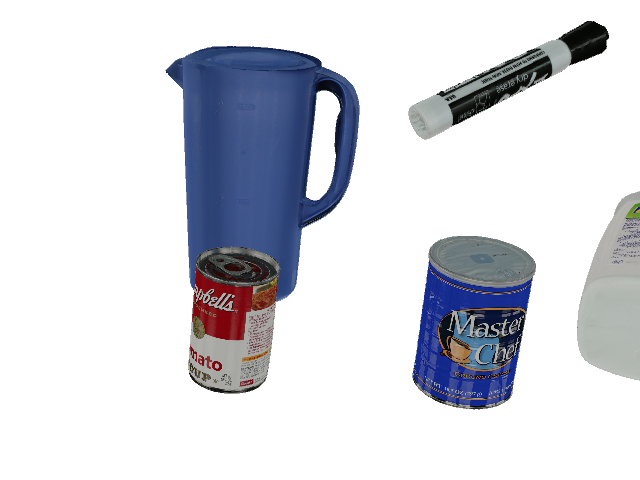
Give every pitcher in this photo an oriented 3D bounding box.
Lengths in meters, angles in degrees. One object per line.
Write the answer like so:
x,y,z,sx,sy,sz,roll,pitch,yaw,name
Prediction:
-0.061,-0.063,1.037,0.144,0.243,0.149,-10,23,-33,pitcher

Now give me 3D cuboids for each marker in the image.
0.101,-0.085,0.557,0.121,0.020,0.020,-27,8,-17,marker

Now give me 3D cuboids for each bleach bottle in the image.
0.238,0.013,0.712,0.103,0.068,0.250,9,22,20,bleach bottle

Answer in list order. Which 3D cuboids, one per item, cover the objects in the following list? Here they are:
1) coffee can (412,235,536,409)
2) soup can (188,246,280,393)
0.149,0.079,1.051,0.103,0.140,0.103,4,24,-2,coffee can
-0.072,0.065,0.871,0.068,0.102,0.068,6,23,-3,soup can
